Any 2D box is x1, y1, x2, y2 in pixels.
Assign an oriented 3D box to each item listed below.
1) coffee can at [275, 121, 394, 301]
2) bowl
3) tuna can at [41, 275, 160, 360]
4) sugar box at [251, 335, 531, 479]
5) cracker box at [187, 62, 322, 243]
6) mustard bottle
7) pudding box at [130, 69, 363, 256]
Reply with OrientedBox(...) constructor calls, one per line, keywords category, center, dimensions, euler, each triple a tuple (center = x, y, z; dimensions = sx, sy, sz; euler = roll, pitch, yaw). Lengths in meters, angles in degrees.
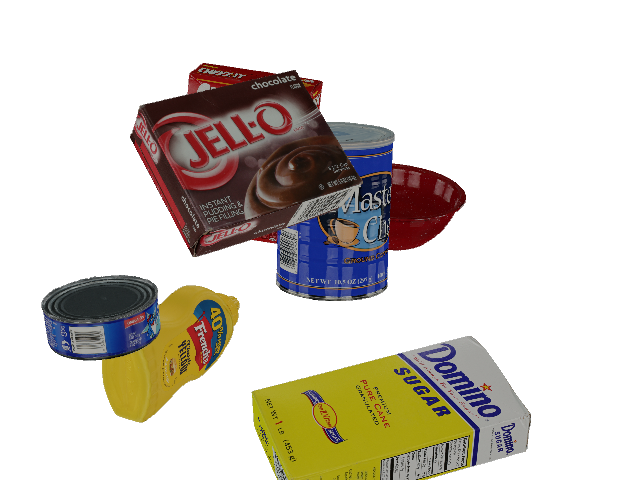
OrientedBox(category="coffee can", center=(0.012, -0.028, 0.950), dimensions=(0.103, 0.140, 0.103), euler=(1, 16, -1))
OrientedBox(category="bowl", center=(0.077, -0.033, 1.180), dimensions=(0.162, 0.055, 0.162), euler=(4, 25, -2))
OrientedBox(category="tuna can", center=(-0.163, 0.057, 0.799), dimensions=(0.086, 0.034, 0.086), euler=(-3, 20, 1))
OrientedBox(category="sugar box", center=(0.049, 0.127, 0.754), dimensions=(0.176, 0.048, 0.093), euler=(-15, 39, -14))
OrientedBox(category="cracker box", center=(-0.093, -0.109, 1.386), dimensions=(0.164, 0.214, 0.072), euler=(10, 23, 7))
OrientedBox(category="mustard bottle", center=(-0.139, 0.098, 1.069), dimensions=(0.058, 0.096, 0.191), euler=(10, 23, 26))
OrientedBox(category="pudding box", center=(-0.045, -0.049, 0.642), dimensions=(0.113, 0.090, 0.039), euler=(-18, -21, -33))
